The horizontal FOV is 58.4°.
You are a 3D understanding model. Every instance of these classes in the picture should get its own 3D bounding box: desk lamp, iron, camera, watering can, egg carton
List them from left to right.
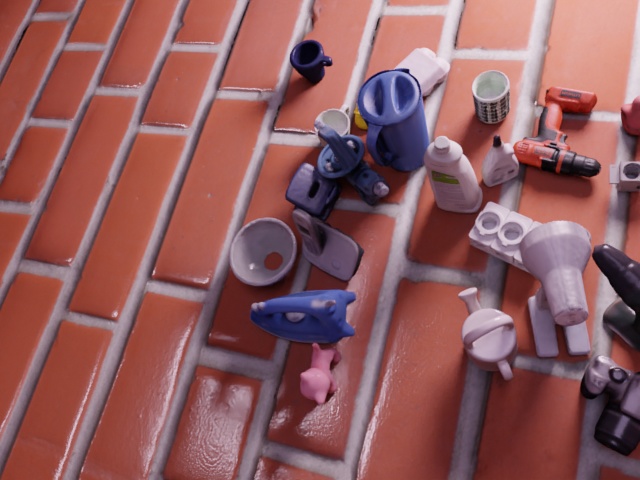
[{"bbox_3d":[-0.058,0.153,1.228,0.257,0.142,0.118,-4,68,17],"label":"iron"},{"bbox_3d":[0.234,-0.394,1.388,0.150,0.069,0.107,-44,62,-2],"label":"egg carton"},{"bbox_3d":[0.309,0.174,1.065,0.101,0.194,0.172,-45,62,-2],"label":"watering can"},{"bbox_3d":[0.438,0.094,1.042,0.117,0.214,0.203,-9,67,16],"label":"desk lamp"},{"bbox_3d":[0.521,0.292,0.999,0.142,0.101,0.137,28,80,26],"label":"camera"}]

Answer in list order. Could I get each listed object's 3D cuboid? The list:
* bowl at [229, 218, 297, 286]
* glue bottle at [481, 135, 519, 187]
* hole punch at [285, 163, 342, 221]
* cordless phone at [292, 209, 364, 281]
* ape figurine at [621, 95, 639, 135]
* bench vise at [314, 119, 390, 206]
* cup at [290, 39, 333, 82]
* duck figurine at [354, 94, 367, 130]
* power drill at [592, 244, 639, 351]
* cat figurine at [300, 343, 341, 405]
[{"bbox_3d":[-0.122,0.037,1.334,0.167,0.075,0.167,-7,67,16],"label":"bowl"},{"bbox_3d":[0.373,-0.171,1.193,0.078,0.173,0.037,-21,64,10],"label":"glue bottle"},{"bbox_3d":[-0.014,-0.115,1.349,0.100,0.091,0.109,21,77,25],"label":"hole punch"},{"bbox_3d":[0.011,0.004,1.239,0.147,0.185,0.094,26,79,26],"label":"cordless phone"},{"bbox_3d":[0.660,-0.266,1.179,0.077,0.092,0.076,32,82,27],"label":"ape figurine"},{"bbox_3d":[0.072,-0.184,1.274,0.206,0.220,0.121,23,78,25],"label":"bench vise"},{"bbox_3d":[-0.010,-0.452,1.479,0.117,0.095,0.092,18,76,24],"label":"cup"},{"bbox_3d":[0.116,-0.333,1.394,0.077,0.086,0.105,26,79,26],"label":"duck figurine"},{"bbox_3d":[0.558,0.118,0.994,0.075,0.209,0.229,-43,62,-1],"label":"power drill"},{"bbox_3d":[-0.007,0.275,1.175,0.067,0.118,0.128,-4,68,18],"label":"cat figurine"}]
